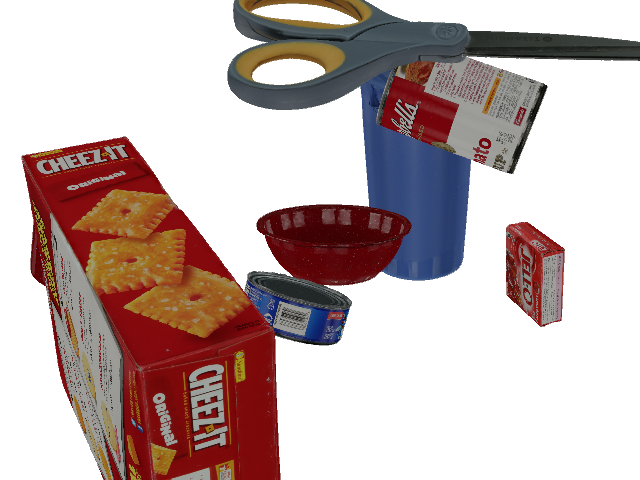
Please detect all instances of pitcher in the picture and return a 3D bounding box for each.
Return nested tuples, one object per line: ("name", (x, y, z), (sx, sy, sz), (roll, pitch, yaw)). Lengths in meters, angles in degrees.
("pitcher", (0.120, -0.086, 1.245), (0.149, 0.243, 0.145), (-5, 23, -7))

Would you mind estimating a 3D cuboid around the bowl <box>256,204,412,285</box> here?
("bowl", (0.014, 0.007, 1.110), (0.162, 0.055, 0.162), (0, 16, 0))

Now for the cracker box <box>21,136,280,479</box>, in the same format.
("cracker box", (-0.092, 0.062, 0.570), (0.072, 0.164, 0.214), (-14, 34, -21))

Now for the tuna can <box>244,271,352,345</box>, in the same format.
("tuna can", (-0.020, 0.053, 0.844), (0.086, 0.034, 0.086), (15, 8, -2))

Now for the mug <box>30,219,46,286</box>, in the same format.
("mug", (-0.209, -0.001, 0.921), (0.093, 0.081, 0.117), (9, 21, -5))

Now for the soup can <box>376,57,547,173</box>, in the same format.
("soup can", (0.098, -0.095, 0.745), (0.102, 0.068, 0.068), (22, 3, 8))

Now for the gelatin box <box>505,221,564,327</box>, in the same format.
("gelatin box", (0.225, 0.034, 1.125), (0.030, 0.089, 0.073), (-14, 29, -16))

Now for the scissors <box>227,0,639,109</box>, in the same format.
("scissors", (0.045, -0.081, 0.490), (0.202, 0.016, 0.096), (15, 50, 18))
